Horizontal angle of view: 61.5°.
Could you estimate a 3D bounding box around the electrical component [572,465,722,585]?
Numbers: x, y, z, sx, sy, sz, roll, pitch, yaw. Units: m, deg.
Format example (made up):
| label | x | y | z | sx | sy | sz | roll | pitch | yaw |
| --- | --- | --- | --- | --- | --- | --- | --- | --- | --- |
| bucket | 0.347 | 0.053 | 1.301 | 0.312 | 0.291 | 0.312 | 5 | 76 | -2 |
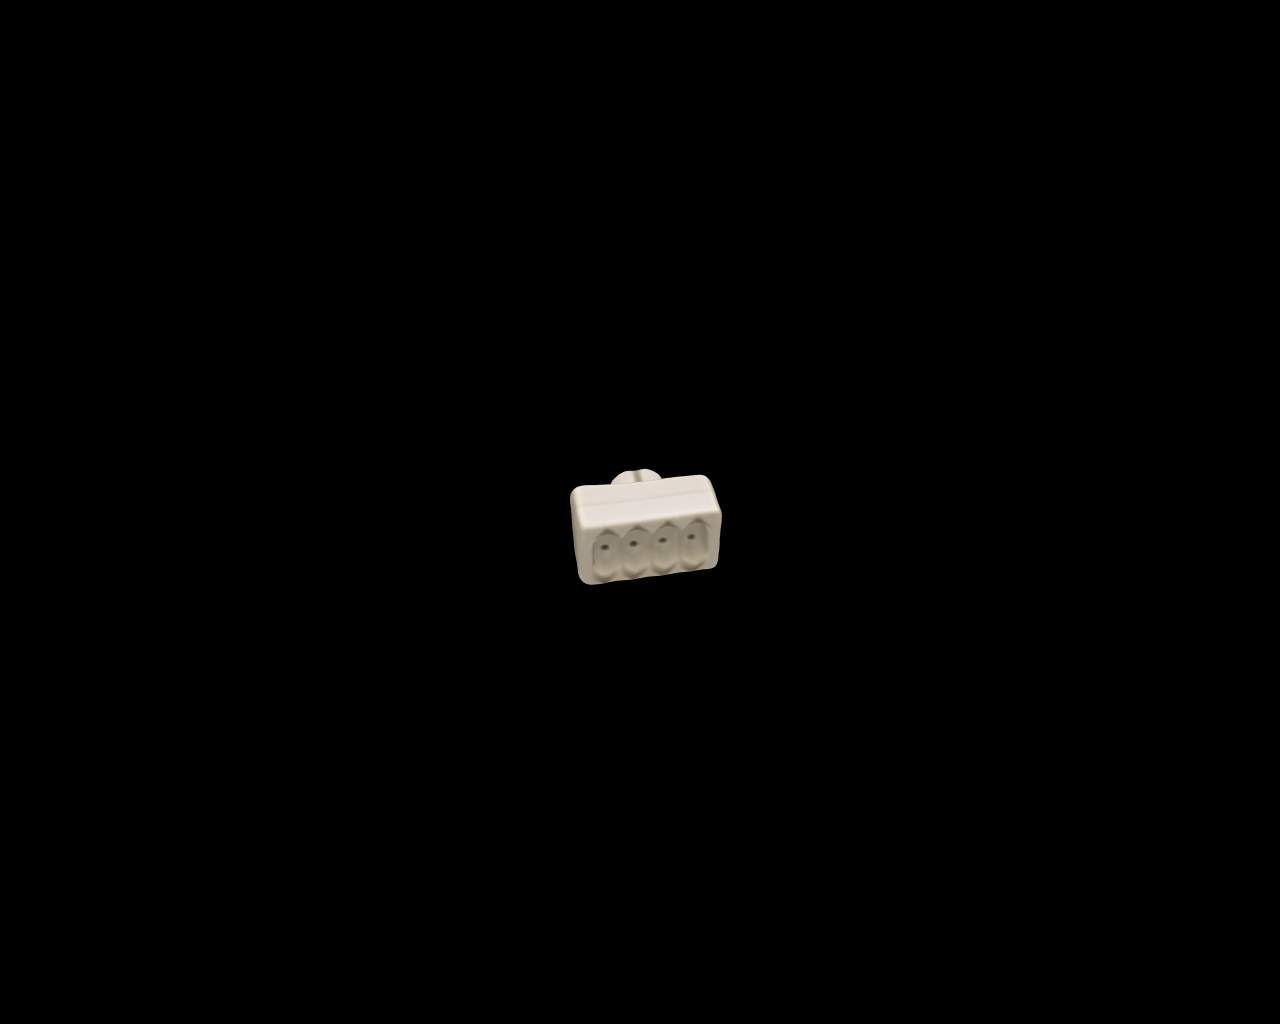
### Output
| label | x | y | z | sx | sy | sz | roll | pitch | yaw |
| --- | --- | --- | --- | --- | --- | --- | --- | --- | --- |
| electrical component | 0.001 | -0.003 | 0.650 | 0.083 | 0.047 | 0.076 | -6 | 43 | -7 |
